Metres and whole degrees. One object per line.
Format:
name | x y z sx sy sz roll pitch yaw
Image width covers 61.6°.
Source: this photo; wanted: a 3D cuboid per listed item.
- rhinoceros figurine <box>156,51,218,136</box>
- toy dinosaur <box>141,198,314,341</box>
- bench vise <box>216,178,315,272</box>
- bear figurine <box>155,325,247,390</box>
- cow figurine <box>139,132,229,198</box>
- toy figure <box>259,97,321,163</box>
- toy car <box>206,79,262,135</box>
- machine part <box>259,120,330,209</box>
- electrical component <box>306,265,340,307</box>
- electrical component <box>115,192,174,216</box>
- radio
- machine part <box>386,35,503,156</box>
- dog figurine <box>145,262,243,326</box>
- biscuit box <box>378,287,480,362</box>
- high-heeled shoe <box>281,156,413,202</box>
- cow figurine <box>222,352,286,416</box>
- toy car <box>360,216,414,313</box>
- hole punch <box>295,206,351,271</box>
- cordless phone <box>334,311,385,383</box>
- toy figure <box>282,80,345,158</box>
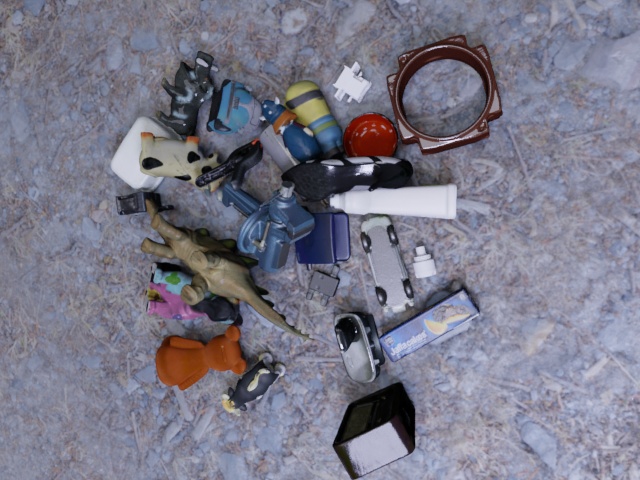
rhinoceros figurine | -0.292 -0.328 1.201 0.112 0.073 0.190 21 97 15
toy dinosaur | -0.209 0.061 1.117 0.472 0.198 0.105 43 110 21
bench vise | -0.129 -0.054 1.117 0.241 0.129 0.223 37 144 25
bear figurine | -0.260 0.256 1.198 0.196 0.132 0.120 -16 88 -3
cow figurine | -0.294 -0.162 1.173 0.195 0.085 0.127 5 96 -17
toy figure | -0.061 -0.218 1.077 0.064 0.058 0.154 -38 84 -1
toy car | -0.179 -0.270 1.151 0.103 0.162 0.109 13 85 -22
machine part | -0.053 -0.169 1.137 0.079 0.079 0.243 -36 82 13
electrical component | 0.007 0.093 1.156 0.063 0.021 0.094 23 97 14
electrical component | -0.398 -0.085 1.234 0.119 0.075 0.047 -8 90 19
radio | 0.111 0.355 1.028 0.131 0.229 0.073 -28 88 10
machine part | 0.242 -0.280 1.053 0.202 0.087 0.201 -14 88 16
dog figurine | -0.272 0.126 1.196 0.219 0.192 0.108 15 93 -20
biscuit box | 0.218 0.171 1.080 0.203 0.063 0.059 -34 82 13
high-heeled shoe | 0.055 -0.136 1.060 0.249 0.145 0.086 13 125 32
cow figurine | -0.156 0.325 1.166 0.068 0.098 0.167 45 101 3
toy car | 0.137 0.051 1.104 0.074 0.056 0.201 -16 88 8
hole punch | -0.002 -0.003 1.125 0.116 0.092 0.142 -4 94 19
cordless phone | 0.068 0.219 1.059 0.089 0.184 0.146 -15 87 10
toy figure | -0.007 -0.248 1.123 0.089 0.082 0.180 -36 81 17
